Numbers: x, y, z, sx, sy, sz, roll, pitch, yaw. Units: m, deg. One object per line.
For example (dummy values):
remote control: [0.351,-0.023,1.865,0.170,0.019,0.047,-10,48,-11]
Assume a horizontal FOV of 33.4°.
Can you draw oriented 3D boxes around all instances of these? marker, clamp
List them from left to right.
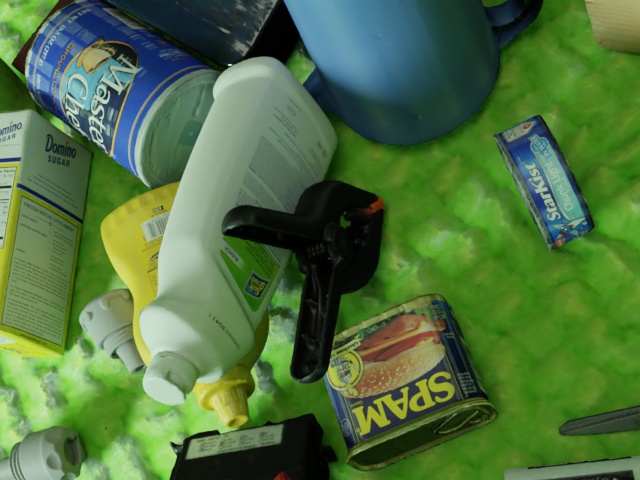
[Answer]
clamp: [-0.005,0.001,0.709,0.039,0.120,0.171,-12,26,27]
marker: [0.176,0.146,0.665,0.121,0.020,0.020,-10,69,18]

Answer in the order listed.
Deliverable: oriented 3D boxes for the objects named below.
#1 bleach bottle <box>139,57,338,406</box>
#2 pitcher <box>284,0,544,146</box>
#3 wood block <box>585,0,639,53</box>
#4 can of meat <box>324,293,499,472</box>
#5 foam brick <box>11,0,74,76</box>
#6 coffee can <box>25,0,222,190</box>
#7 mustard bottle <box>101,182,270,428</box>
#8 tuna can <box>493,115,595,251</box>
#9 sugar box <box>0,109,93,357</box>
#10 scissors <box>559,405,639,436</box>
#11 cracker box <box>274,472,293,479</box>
bleach bottle: [-0.064,-0.006,0.714,0.068,0.102,0.250,-16,38,37]
pitcher: [0.044,-0.180,0.703,0.145,0.242,0.149,27,77,28]
wood block: [0.287,-0.166,0.687,0.206,0.090,0.090,14,79,25]
can of meat: [0.055,0.094,0.711,0.102,0.057,0.084,-25,62,11]
foam brick: [-0.209,-0.156,0.901,0.051,0.053,0.078,36,88,27]
coffee can: [-0.146,-0.114,0.834,0.140,0.102,0.103,35,87,28]
mustard bottle: [-0.089,0.049,0.766,0.096,0.058,0.192,-21,57,-6]
tuna can: [0.147,-0.038,0.702,0.034,0.086,0.086,-26,65,9]
sugar box: [-0.230,-0.003,0.835,0.048,0.093,0.176,-5,70,19]
scissors: [0.244,0.081,0.642,0.202,0.016,0.096,1,106,21]
cracker box: [0.009,0.260,0.605,0.213,0.072,0.164,40,90,-12]
